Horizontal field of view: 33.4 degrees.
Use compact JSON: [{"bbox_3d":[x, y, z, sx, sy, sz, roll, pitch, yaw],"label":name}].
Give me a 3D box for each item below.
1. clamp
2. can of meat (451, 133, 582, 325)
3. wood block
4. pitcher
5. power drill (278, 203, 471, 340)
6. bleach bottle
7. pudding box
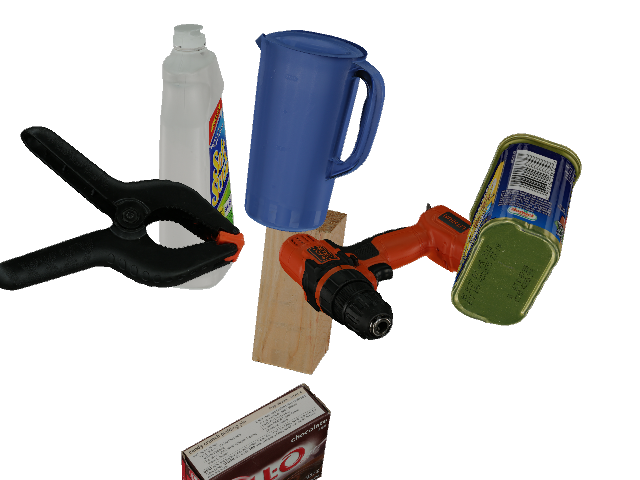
[{"bbox_3d":[-0.140,-0.020,0.743,0.171,0.120,0.039,4,-17,-18],"label":"clamp"},{"bbox_3d":[0.128,-0.004,0.706,0.057,0.083,0.102,20,-42,4],"label":"can of meat"},{"bbox_3d":[-0.029,0.063,1.452,0.090,0.206,0.090,12,21,12],"label":"wood block"},{"bbox_3d":[-0.018,-0.135,1.347,0.144,0.243,0.149,4,23,-16],"label":"pitcher"},{"bbox_3d":[0.074,0.027,1.042,0.187,0.057,0.185,-13,29,-23],"label":"power drill"},{"bbox_3d":[-0.127,-0.085,1.056,0.068,0.251,0.102,5,25,12],"label":"bleach bottle"},{"bbox_3d":[-0.049,0.167,0.798,0.113,0.090,0.039,-28,56,-28],"label":"pudding box"}]
